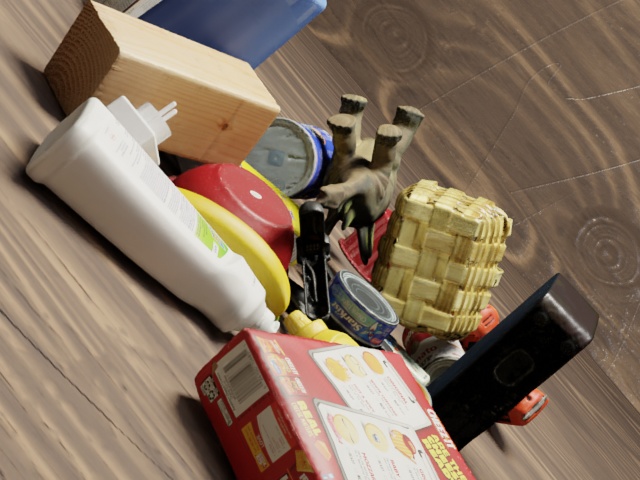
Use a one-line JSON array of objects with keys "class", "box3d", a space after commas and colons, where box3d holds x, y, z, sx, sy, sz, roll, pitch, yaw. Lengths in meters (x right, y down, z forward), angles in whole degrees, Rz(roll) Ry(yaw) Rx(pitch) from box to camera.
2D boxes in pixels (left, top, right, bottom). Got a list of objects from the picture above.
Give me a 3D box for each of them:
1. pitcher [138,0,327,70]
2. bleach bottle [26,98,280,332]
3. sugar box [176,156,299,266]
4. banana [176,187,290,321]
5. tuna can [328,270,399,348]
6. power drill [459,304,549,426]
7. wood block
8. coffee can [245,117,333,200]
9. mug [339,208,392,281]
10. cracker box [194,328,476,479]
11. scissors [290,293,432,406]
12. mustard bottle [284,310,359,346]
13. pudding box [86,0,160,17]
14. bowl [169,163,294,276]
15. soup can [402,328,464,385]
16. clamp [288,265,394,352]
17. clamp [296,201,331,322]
[{"class": "pitcher", "box3d": [-0.115, -0.232, 1.184, 0.144, 0.243, 0.149, 39, 22, -49]}, {"class": "bleach bottle", "box3d": [-0.126, -0.001, 0.888, 0.250, 0.068, 0.102, 47, 15, -19]}, {"class": "sugar box", "box3d": [-0.085, -0.052, 1.207, 0.176, 0.048, 0.093, 41, 13, -35]}, {"class": "banana", "box3d": [-0.090, 0.007, 0.969, 0.197, 0.070, 0.037, 46, 21, -15]}, {"class": "tuna can", "box3d": [0.042, 0.071, 1.125, 0.086, 0.034, 0.086, 38, 15, -13]}, {"class": "power drill", "box3d": [0.213, 0.164, 1.454, 0.187, 0.057, 0.185, 54, -21, -11]}, {"class": "wood block", "box3d": [-0.153, -0.147, 1.057, 0.205, 0.091, 0.090, 14, 32, -47]}, {"class": "coffee can", "box3d": [-0.038, -0.103, 1.386, 0.103, 0.103, 0.140, 51, 13, 8]}, {"class": "mug", "box3d": [0.084, 0.002, 1.533, 0.093, 0.081, 0.117, 40, 16, -35]}, {"class": "cracker box", "box3d": [0.021, 0.161, 0.810, 0.213, 0.072, 0.164, 17, 36, -52]}, {"class": "scissors", "box3d": [0.048, 0.124, 1.100, 0.096, 0.016, 0.202, -23, 77, -47]}, {"class": "mustard bottle", "box3d": [0.030, 0.144, 0.983, 0.192, 0.058, 0.096, 52, 28, 14]}, {"class": "pudding box", "box3d": [-0.226, -0.294, 1.295, 0.039, 0.113, 0.090, 43, 14, -43]}, {"class": "bowl", "box3d": [-0.080, -0.026, 1.064, 0.162, 0.055, 0.162, 36, 21, -17]}, {"class": "soup can", "box3d": [0.146, 0.148, 1.346, 0.068, 0.068, 0.102, 43, 15, -25]}, {"class": "clamp", "box3d": [0.027, 0.101, 1.154, 0.210, 0.036, 0.164, 50, 17, 12]}, {"class": "clamp", "box3d": [-0.007, 0.001, 1.091, 0.039, 0.120, 0.171, 1, 19, -5]}]
